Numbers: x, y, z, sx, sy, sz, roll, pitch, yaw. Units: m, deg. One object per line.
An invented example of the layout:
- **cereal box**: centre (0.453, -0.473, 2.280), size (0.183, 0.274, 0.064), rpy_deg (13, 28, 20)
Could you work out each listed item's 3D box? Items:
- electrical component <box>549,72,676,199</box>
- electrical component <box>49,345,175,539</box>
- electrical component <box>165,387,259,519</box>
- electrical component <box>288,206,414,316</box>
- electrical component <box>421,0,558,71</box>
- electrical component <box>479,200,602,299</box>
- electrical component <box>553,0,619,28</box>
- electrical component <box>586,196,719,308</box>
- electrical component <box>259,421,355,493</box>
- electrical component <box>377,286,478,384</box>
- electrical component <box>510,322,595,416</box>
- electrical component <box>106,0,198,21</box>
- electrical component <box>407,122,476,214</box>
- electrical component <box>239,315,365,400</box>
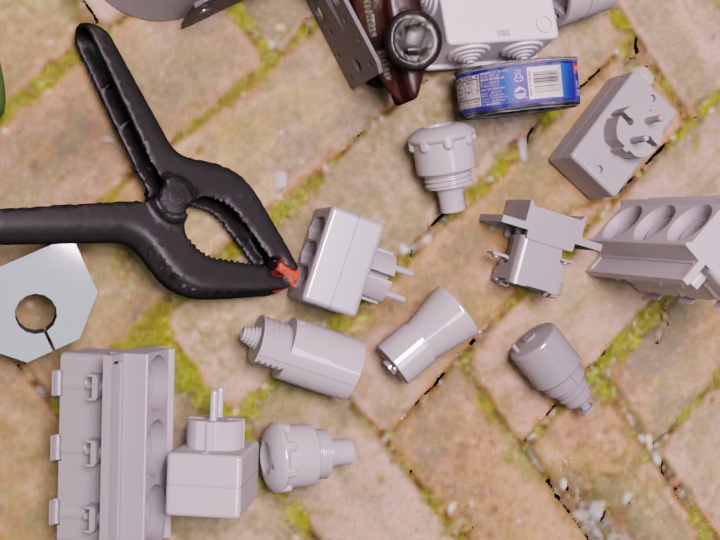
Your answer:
- **electrical component**: centre (0.193, -0.099, 0.779), size (0.047, 0.076, 0.083), rpy_deg (41, 80, -14)
- **electrical component**: centre (-0.156, 0.111, 0.678), size (0.063, 0.079, 0.121), rpy_deg (2, 91, 12)
- **electrical component**: centre (-0.094, 0.115, 0.694), size (0.047, 0.066, 0.076), rpy_deg (2, 90, 4)
- **electrical component**: centre (0.000, 0.000, 0.736), size (0.077, 0.047, 0.065), rpy_deg (19, 85, -17)
- **electrical component**: centre (0.085, -0.191, 0.751), size (0.100, 0.048, 0.099), rpy_deg (-7, 83, -17)
- **electrical component**: centre (0.127, -0.015, 0.779), size (0.081, 0.042, 0.063), rpy_deg (15, 90, -16)
- **electrical component**: centre (0.156, -0.208, 0.778), size (0.047, 0.055, 0.055), rpy_deg (-19, 96, -20)
- **electrical component**: centre (0.227, -0.014, 0.768), size (0.063, 0.121, 0.078), rpy_deg (46, 78, -15)
- **electrical component**: centre (-0.035, 0.125, 0.730), size (0.062, 0.048, 0.048), rpy_deg (0, 91, -24)
- **electrical component**: centre (0.045, 0.048, 0.755), size (0.065, 0.044, 0.044), rpy_deg (-39, 102, -8)
- **electrical component**: centre (0.144, 0.074, 0.786), size (0.040, 0.040, 0.078), rpy_deg (-42, 103, -12)
- **electrical component**: centre (-0.125, -0.216, 0.698), size (0.099, 0.064, 0.099), rpy_deg (3, 85, -30)
- **electrical component**: centre (0.061, -0.071, 0.757), size (0.048, 0.048, 0.062), rpy_deg (-14, 103, -16)
- **electrical component**: centre (-0.042, 0.055, 0.727), size (0.081, 0.043, 0.043), rpy_deg (20, 85, -16)
